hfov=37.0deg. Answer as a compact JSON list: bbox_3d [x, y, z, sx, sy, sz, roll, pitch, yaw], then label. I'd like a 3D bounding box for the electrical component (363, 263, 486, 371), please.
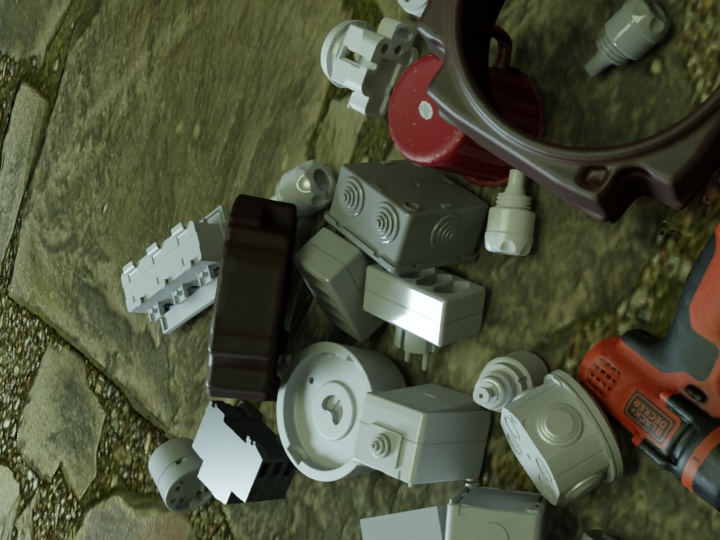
[{"bbox_3d":[0.046,0.040,0.823,0.083,0.047,0.075,24,118,41],"label":"electrical component"}]

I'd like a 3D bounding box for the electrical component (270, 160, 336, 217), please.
[{"bbox_3d":[-0.053,-0.066,0.931,0.062,0.043,0.043,-25,69,41],"label":"electrical component"}]

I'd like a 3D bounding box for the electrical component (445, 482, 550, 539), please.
[{"bbox_3d":[0.095,0.183,0.734,0.062,0.096,0.061,4,89,14],"label":"electrical component"}]

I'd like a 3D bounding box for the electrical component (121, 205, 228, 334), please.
[{"bbox_3d":[-0.168,0.000,1.020,0.121,0.063,0.078,-32,64,36],"label":"electrical component"}]

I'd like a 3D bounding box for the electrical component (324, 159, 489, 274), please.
[{"bbox_3d":[0.036,-0.044,0.808,0.100,0.100,0.048,40,125,39],"label":"electrical component"}]

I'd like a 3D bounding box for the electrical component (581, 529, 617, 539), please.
[{"bbox_3d":[0.166,0.211,0.685,0.078,0.058,0.057,32,105,41],"label":"electrical component"}]

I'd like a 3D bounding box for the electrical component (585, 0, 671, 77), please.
[{"bbox_3d":[0.178,-0.155,0.728,0.061,0.035,0.035,-43,58,35],"label":"electrical component"}]

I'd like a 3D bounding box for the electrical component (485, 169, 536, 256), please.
[{"bbox_3d":[0.111,-0.042,0.780,0.035,0.035,0.061,6,87,44],"label":"electrical component"}]

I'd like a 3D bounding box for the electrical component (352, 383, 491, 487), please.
[{"bbox_3d":[0.042,0.118,0.784,0.062,0.096,0.061,14,95,43],"label":"electrical component"}]

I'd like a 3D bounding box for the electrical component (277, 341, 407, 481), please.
[{"bbox_3d":[-0.008,0.112,0.857,0.108,0.060,0.108,-6,82,43],"label":"electrical component"}]

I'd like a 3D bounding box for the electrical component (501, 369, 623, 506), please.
[{"bbox_3d":[0.132,0.110,0.707,0.051,0.080,0.080,-28,58,-9],"label":"electrical component"}]

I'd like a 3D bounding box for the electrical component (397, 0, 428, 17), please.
[{"bbox_3d":[0.060,-0.214,0.831,0.045,0.055,0.045,-6,82,43],"label":"electrical component"}]

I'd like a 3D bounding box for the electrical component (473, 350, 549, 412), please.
[{"bbox_3d":[0.102,0.080,0.749,0.040,0.078,0.040,4,97,33],"label":"electrical component"}]

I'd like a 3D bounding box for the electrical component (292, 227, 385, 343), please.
[{"bbox_3d":[0.000,0.000,0.859,0.076,0.083,0.047,-44,48,-16],"label":"electrical component"}]

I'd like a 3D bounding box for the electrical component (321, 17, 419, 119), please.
[{"bbox_3d":[0.005,-0.170,0.878,0.057,0.058,0.078,33,108,38],"label":"electrical component"}]

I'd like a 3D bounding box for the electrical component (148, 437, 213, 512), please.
[{"bbox_3d":[-0.165,0.189,1.003,0.047,0.055,0.055,46,116,41],"label":"electrical component"}]
